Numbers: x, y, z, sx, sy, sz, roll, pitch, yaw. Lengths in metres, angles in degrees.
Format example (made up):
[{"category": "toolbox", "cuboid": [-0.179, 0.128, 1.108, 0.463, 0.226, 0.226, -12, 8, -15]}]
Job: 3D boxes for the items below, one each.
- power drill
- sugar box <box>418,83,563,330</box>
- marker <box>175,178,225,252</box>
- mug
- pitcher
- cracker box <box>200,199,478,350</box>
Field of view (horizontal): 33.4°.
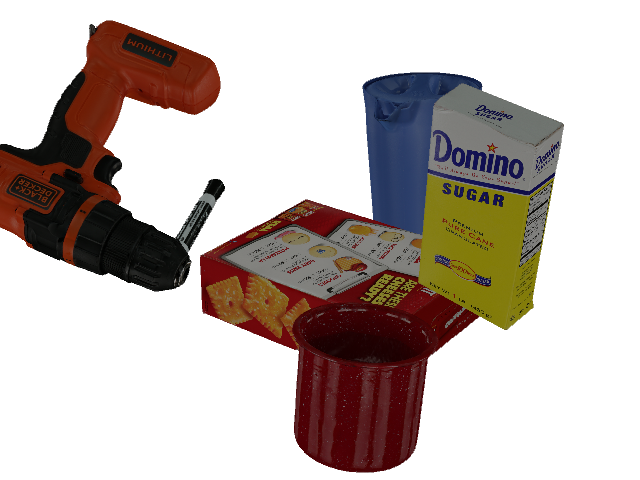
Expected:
[{"category": "power drill", "cuboid": [-0.147, -0.064, 0.778, 0.184, 0.187, 0.057, 23, -30, 8]}, {"category": "sugar box", "cuboid": [0.127, -0.024, 0.827, 0.093, 0.176, 0.048, 28, 48, 32]}, {"category": "marker", "cuboid": [-0.127, -0.023, 1.101, 0.020, 0.020, 0.121, 0, 41, 23]}, {"category": "mug", "cuboid": [0.028, 0.091, 0.700, 0.093, 0.081, 0.117, 9, 21, 12]}, {"category": "pitcher", "cuboid": [0.124, -0.071, 1.240, 0.149, 0.243, 0.145, -5, 22, -8]}, {"category": "cracker box", "cuboid": [0.021, 0.042, 0.986, 0.214, 0.072, 0.163, 19, 31, 32]}]
